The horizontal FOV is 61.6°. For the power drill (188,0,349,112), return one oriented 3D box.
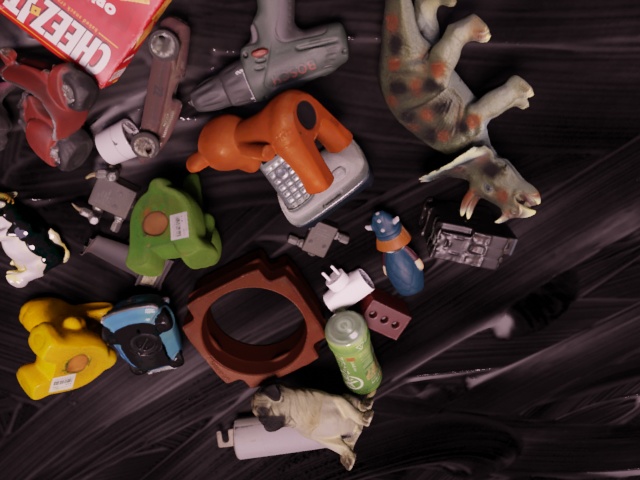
[{"bbox_3d":[-0.085,-0.286,0.702,0.232,0.086,0.207,-11,111,2],"label":"power drill"}]

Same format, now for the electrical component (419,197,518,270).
[{"bbox_3d":[0.226,-0.010,0.821,0.134,0.115,0.058,9,119,-6],"label":"electrical component"}]

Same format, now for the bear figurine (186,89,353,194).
[{"bbox_3d":[-0.076,-0.123,0.727,0.196,0.120,0.131,-15,130,40],"label":"bear figurine"}]

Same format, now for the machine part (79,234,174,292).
[{"bbox_3d":[-0.311,0.031,0.867,0.139,0.039,0.084,23,121,-14],"label":"machine part"}]

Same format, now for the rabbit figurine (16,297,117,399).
[{"bbox_3d":[-0.412,0.145,0.865,0.162,0.173,0.121,-13,128,-46],"label":"rabbit figurine"}]

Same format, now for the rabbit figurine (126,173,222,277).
[{"bbox_3d":[-0.208,-0.014,0.798,0.121,0.170,0.159,-20,73,5],"label":"rabbit figurine"}]

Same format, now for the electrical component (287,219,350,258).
[{"bbox_3d":[-0.002,-0.003,0.868,0.094,0.021,0.063,20,113,-12],"label":"electrical component"}]

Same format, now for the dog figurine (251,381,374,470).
[{"bbox_3d":[-0.016,0.291,0.922,0.191,0.172,0.121,22,73,7],"label":"dog figurine"}]

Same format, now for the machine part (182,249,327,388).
[{"bbox_3d":[-0.105,0.131,0.894,0.201,0.087,0.201,-27,114,11],"label":"machine part"}]

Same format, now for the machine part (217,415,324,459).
[{"bbox_3d":[-0.073,0.361,1.006,0.243,0.079,0.079,-9,115,1],"label":"machine part"}]

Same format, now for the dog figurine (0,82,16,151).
[{"bbox_3d":[-0.531,-0.188,0.722,0.219,0.108,0.191,-21,111,3],"label":"dog figurine"}]

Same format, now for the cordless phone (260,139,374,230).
[{"bbox_3d":[-0.022,-0.123,0.788,0.146,0.089,0.184,-36,92,15],"label":"cordless phone"}]

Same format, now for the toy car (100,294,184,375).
[{"bbox_3d":[-0.280,0.142,0.883,0.109,0.103,0.161,-14,130,2],"label":"toy car"}]

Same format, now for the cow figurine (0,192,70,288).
[{"bbox_3d":[-0.466,-0.018,0.821,0.098,0.068,0.167,-23,117,3],"label":"cow figurine"}]

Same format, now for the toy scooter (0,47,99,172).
[{"bbox_3d":[-0.373,-0.183,0.727,0.135,0.075,0.184,34,137,-4],"label":"toy scooter"}]

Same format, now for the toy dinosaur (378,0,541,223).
[{"bbox_3d":[0.159,-0.201,0.735,0.192,0.131,0.404,-40,104,15],"label":"toy dinosaur"}]

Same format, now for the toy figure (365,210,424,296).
[{"bbox_3d":[0.121,0.017,0.863,0.064,0.058,0.154,-23,109,2],"label":"toy figure"}]

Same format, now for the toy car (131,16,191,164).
[{"bbox_3d":[-0.213,-0.199,0.732,0.053,0.089,0.202,13,114,-12],"label":"toy car"}]

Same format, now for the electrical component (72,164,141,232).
[{"bbox_3d":[-0.322,-0.065,0.816,0.078,0.045,0.102,33,110,-14],"label":"electrical component"}]
